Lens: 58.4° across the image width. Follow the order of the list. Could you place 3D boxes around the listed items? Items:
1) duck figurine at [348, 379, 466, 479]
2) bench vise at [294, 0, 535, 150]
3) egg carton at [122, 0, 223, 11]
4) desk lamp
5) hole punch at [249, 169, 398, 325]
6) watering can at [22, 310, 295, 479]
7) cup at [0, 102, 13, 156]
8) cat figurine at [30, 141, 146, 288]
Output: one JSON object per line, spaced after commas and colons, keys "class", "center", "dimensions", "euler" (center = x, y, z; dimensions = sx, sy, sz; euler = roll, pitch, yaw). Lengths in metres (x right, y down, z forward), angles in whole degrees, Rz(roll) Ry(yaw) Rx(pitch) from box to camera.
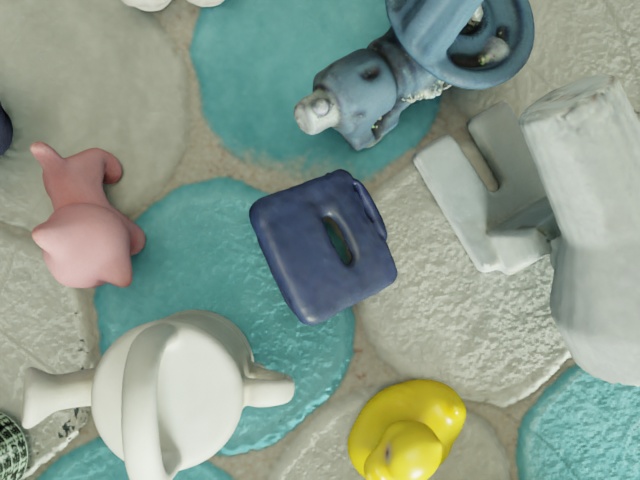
{"class": "duck figurine", "center": [0.073, 0.158, 0.449], "dimensions": [0.104, 0.086, 0.077], "euler": [-33, 88, -4]}
{"class": "bench vise", "center": [0.083, -0.140, 0.402], "dimensions": [0.121, 0.219, 0.207], "euler": [37, 85, 0]}
{"class": "egg carton", "center": [-0.123, -0.266, 0.475], "dimensions": [0.107, 0.069, 0.150], "euler": [-7, 87, -3]}
{"class": "desk lamp", "center": [0.171, -0.016, 0.402], "dimensions": [0.118, 0.213, 0.203], "euler": [-32, 88, -4]}
{"class": "hole punch", "center": [0.004, 0.002, 0.454], "dimensions": [0.101, 0.091, 0.109], "euler": [-26, 88, -4]}
{"class": "watering can", "center": [-0.108, 0.106, 0.390], "dimensions": [0.173, 0.194, 0.101], "euler": [-22, 87, -4]}
{"class": "cup", "center": [-0.291, -0.105, 0.444], "dimensions": [0.091, 0.095, 0.118], "euler": [-26, 88, -4]}
{"class": "cat figurine", "center": [-0.182, -0.016, 0.432], "dimensions": [0.067, 0.117, 0.128], "euler": [-23, 88, -4]}
